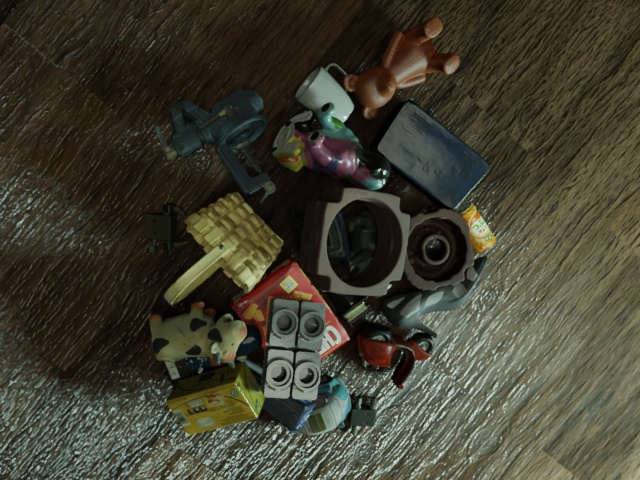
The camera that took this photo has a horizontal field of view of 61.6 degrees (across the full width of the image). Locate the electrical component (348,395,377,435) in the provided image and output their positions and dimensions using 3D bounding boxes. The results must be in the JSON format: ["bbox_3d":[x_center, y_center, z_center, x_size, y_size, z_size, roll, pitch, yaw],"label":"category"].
[{"bbox_3d":[0.099,0.402,1.230,0.063,0.021,0.094,7,98,-9],"label":"electrical component"}]

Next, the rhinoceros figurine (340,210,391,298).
[{"bbox_3d":[0.101,0.030,1.149,0.112,0.073,0.190,-10,98,-17],"label":"rhinoceros figurine"}]

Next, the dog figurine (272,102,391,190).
[{"bbox_3d":[0.034,-0.158,1.091,0.219,0.192,0.108,41,53,-35],"label":"dog figurine"}]

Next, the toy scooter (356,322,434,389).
[{"bbox_3d":[0.157,0.260,1.190,0.184,0.075,0.135,13,99,-13],"label":"toy scooter"}]

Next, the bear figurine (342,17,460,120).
[{"bbox_3d":[0.153,-0.331,1.056,0.196,0.132,0.120,-42,118,-14],"label":"bear figurine"}]

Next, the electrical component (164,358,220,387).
[{"bbox_3d":[-0.266,0.235,1.138,0.134,0.058,0.114,-17,103,-4],"label":"electrical component"}]

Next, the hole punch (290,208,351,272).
[{"bbox_3d":[-0.002,-0.003,1.106,0.092,0.116,0.142,-20,105,-18],"label":"hole punch"}]

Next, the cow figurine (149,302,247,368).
[{"bbox_3d":[-0.233,0.189,1.033,0.195,0.085,0.127,-15,64,14],"label":"cow figurine"}]

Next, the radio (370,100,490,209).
[{"bbox_3d":[0.227,-0.174,1.129,0.229,0.073,0.131,36,94,-10],"label":"radio"}]

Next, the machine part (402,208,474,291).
[{"bbox_3d":[0.234,0.019,1.124,0.179,0.056,0.179,0,90,-13],"label":"machine part"}]

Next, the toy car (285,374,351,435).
[{"bbox_3d":[-0.007,0.371,1.171,0.162,0.103,0.109,-18,100,-6],"label":"toy car"}]

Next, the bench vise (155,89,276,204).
[{"bbox_3d":[-0.178,-0.178,1.041,0.224,0.129,0.240,-32,83,-21],"label":"bench vise"}]

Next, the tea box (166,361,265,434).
[{"bbox_3d":[-0.207,0.317,1.074,0.170,0.068,0.098,-19,111,18],"label":"tea box"}]

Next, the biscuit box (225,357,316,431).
[{"bbox_3d":[-0.111,0.317,1.125,0.203,0.059,0.062,29,94,20],"label":"biscuit box"}]

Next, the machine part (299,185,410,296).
[{"bbox_3d":[0.066,0.002,1.035,0.201,0.087,0.200,6,93,-28],"label":"machine part"}]

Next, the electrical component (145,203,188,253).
[{"bbox_3d":[-0.315,-0.024,1.099,0.078,0.045,0.102,-1,97,21],"label":"electrical component"}]

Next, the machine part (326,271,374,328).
[{"bbox_3d":[0.051,0.122,1.172,0.084,0.039,0.138,-40,104,8],"label":"machine part"}]

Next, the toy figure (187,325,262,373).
[{"bbox_3d":[-0.194,0.222,1.086,0.154,0.064,0.057,-23,137,5],"label":"toy figure"}]

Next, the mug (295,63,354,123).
[{"bbox_3d":[0.020,-0.292,1.085,0.107,0.081,0.109,39,77,-22],"label":"mug"}]

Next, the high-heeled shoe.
[{"bbox_3d":[0.253,0.103,1.193,0.145,0.086,0.249,35,75,18],"label":"high-heeled shoe"}]
